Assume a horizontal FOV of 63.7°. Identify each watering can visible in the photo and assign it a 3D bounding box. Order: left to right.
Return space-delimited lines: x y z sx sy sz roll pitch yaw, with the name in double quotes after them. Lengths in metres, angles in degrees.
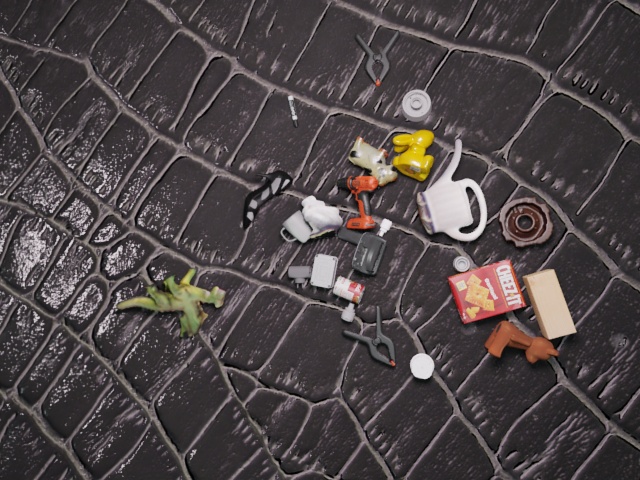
0.439 -0.157 1.773 0.224 0.103 0.350 -16 83 9 "watering can"

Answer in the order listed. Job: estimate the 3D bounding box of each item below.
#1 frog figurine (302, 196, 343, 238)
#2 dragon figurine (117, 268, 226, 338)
0.006 -0.093 1.847 0.138 0.121 0.161 -9 74 -22 "frog figurine"
-0.538 0.256 1.929 0.409 0.122 0.243 -27 89 9 "dragon figurine"
